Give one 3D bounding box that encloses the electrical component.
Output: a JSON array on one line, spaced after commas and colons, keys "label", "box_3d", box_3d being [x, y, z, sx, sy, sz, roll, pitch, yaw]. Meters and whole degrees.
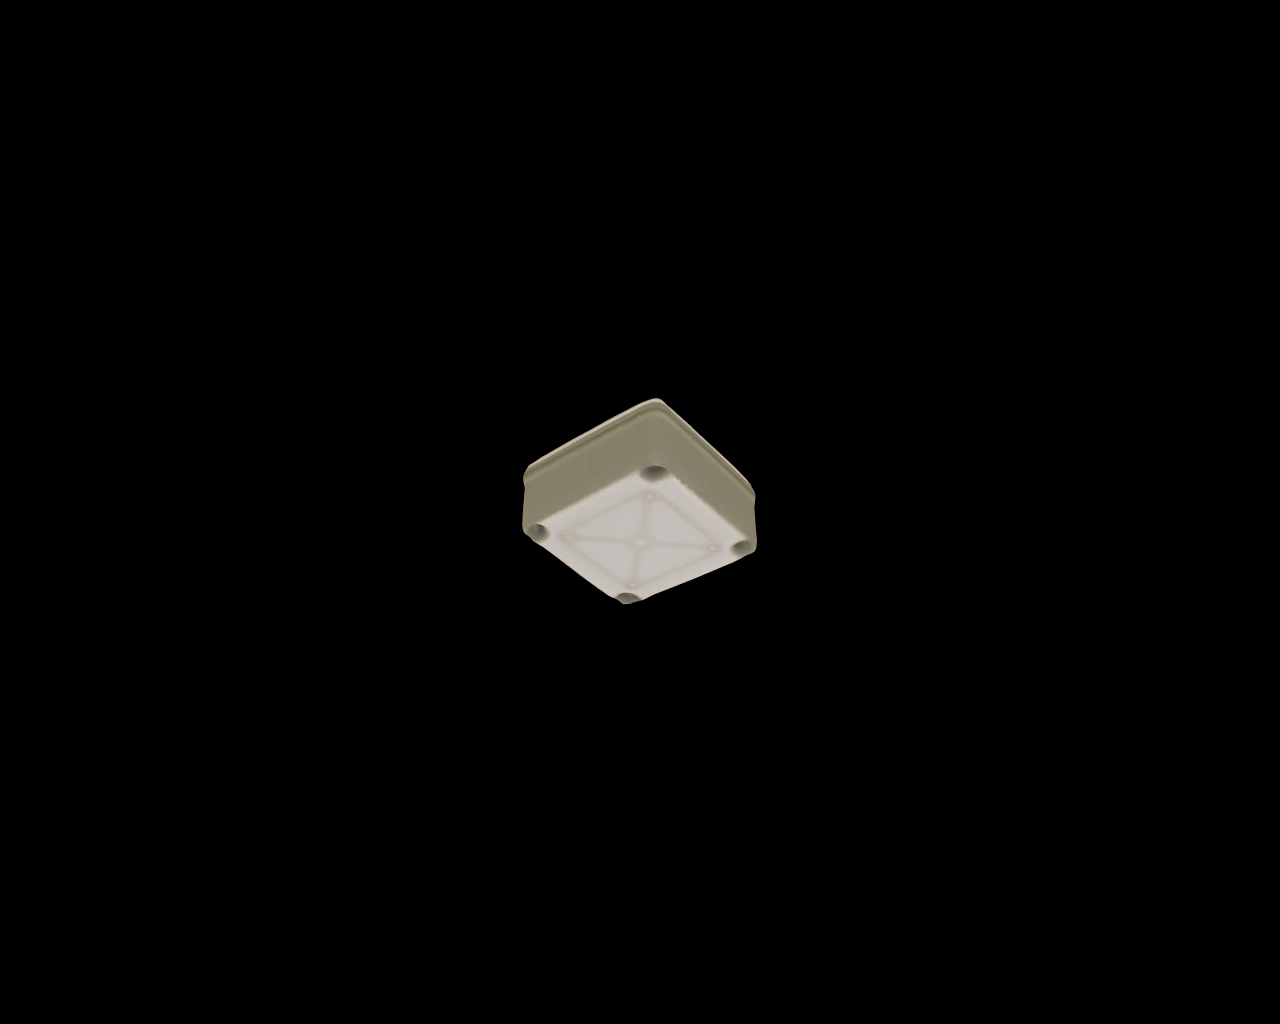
[{"label": "electrical component", "box_3d": [0.001, -0.003, 0.650, 0.108, 0.056, 0.108, -25, -45, 28]}]
